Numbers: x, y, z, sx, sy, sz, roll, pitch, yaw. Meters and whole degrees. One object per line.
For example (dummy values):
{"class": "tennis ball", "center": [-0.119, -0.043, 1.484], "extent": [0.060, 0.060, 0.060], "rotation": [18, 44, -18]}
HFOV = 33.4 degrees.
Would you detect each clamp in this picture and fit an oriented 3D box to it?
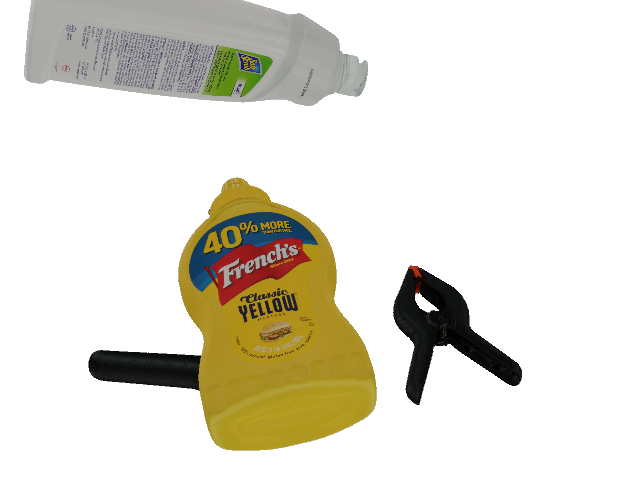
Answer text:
{"class": "clamp", "center": [0.133, 0.094, 1.096], "extent": [0.120, 0.171, 0.039], "rotation": [2, -44, -13]}
{"class": "clamp", "center": [-0.068, 0.106, 0.905], "extent": [0.210, 0.036, 0.164], "rotation": [12, 21, 35]}

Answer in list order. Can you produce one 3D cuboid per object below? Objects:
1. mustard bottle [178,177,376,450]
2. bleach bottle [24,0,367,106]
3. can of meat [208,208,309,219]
{"class": "mustard bottle", "center": [-0.035, 0.031, 0.643], "extent": [0.096, 0.192, 0.058], "rotation": [-13, -44, -5]}
{"class": "bleach bottle", "center": [-0.090, -0.143, 0.805], "extent": [0.250, 0.068, 0.103], "rotation": [10, -30, -13]}
{"class": "can of meat", "center": [-0.066, 0.014, 1.087], "extent": [0.102, 0.084, 0.057], "rotation": [11, 17, 17]}
